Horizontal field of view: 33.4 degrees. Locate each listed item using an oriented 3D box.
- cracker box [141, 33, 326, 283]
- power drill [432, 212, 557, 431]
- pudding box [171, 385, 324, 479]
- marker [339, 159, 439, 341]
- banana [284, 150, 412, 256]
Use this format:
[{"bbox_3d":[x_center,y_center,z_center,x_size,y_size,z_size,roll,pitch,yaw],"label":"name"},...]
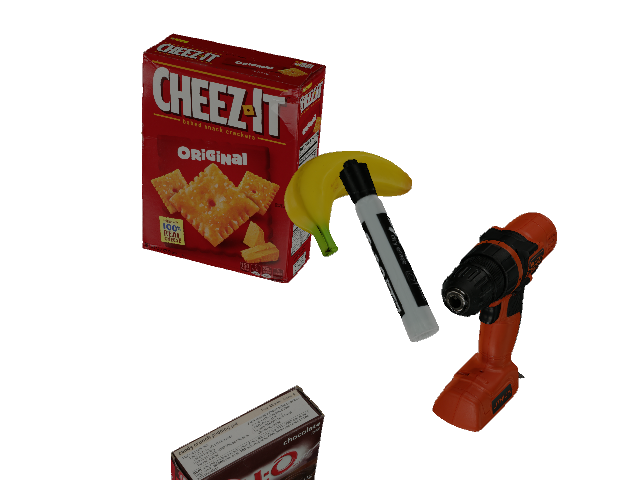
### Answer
[{"bbox_3d":[-0.089,-0.077,1.041,0.164,0.214,0.072,14,31,15],"label":"cracker box"},{"bbox_3d":[0.153,0.080,0.983,0.057,0.188,0.184,24,32,27],"label":"power drill"},{"bbox_3d":[-0.054,0.166,0.781,0.113,0.090,0.039,-27,55,-28],"label":"pudding box"},{"bbox_3d":[0.040,0.004,0.649,0.020,0.121,0.020,-20,-19,-7],"label":"marker"},{"bbox_3d":[0.018,-0.041,0.859,0.037,0.069,0.197,-34,2,30],"label":"banana"}]
